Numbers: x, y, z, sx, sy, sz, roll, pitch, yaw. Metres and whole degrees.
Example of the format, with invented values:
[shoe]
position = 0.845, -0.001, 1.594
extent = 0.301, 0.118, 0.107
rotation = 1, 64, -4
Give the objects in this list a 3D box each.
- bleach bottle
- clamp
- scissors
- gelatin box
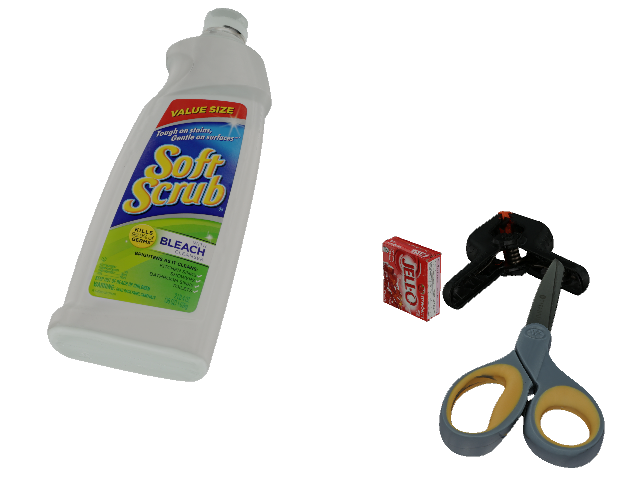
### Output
[bleach bottle]
position = -0.093, -0.041, 0.689
extent = 0.102, 0.250, 0.068
rotation = 13, -23, -5
[clamp]
position = 0.179, 0.014, 0.950
extent = 0.120, 0.039, 0.171
rotation = 1, 25, 16
[scissors]
position = 0.141, 0.070, 0.626
extent = 0.096, 0.016, 0.201
rotation = 20, 37, 29
[gelatin box]
position = 0.113, 0.047, 1.327
extent = 0.030, 0.089, 0.073
rotation = -26, 35, -38
